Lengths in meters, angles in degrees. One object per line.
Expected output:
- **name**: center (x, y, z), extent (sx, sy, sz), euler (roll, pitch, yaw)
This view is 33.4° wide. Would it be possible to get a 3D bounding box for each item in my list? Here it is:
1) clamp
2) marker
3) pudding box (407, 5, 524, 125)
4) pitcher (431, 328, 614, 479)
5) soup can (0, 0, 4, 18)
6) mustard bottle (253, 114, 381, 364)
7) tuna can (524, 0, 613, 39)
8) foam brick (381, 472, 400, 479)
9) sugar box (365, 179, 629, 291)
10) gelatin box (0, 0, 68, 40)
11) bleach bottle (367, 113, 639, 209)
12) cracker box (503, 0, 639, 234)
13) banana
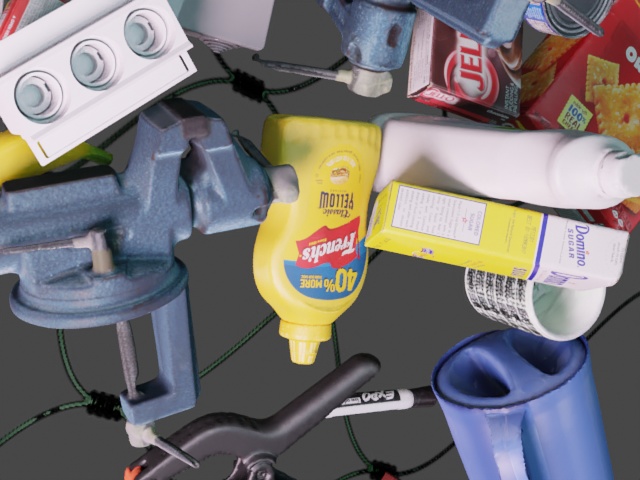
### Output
- **clamp**: center (-0.046, 0.184, 0.841), extent (0.209, 0.036, 0.164), euler (-12, 113, -19)
- **marker**: center (0.048, 0.136, 0.898), extent (0.120, 0.020, 0.020), euler (-1, 98, -28)
- **pudding box**: center (0.119, -0.157, 0.865), extent (0.089, 0.039, 0.113), euler (15, 70, -29)
- **pitcher**: center (0.189, 0.206, 0.917), extent (0.149, 0.145, 0.243), euler (-30, 113, -25)
- **soup can**: center (-0.239, -0.147, 0.657), extent (0.068, 0.102, 0.068), euler (-4, 99, -27)
- **mustard bottle**: center (-0.005, 0.001, 0.828), extent (0.096, 0.058, 0.192), euler (1, 98, -38)
- **tuna can**: center (0.201, -0.209, 0.868), extent (0.085, 0.034, 0.086), euler (-14, 116, -32)
- **foam brick**: center (0.067, 0.249, 0.907), extent (0.053, 0.051, 0.078), euler (37, 80, -28)
- **sugar box**: center (0.127, 0.000, 0.792), extent (0.176, 0.093, 0.048), euler (14, 83, -3)
- **gelatin box**: center (-0.181, -0.124, 0.733), extent (0.089, 0.030, 0.073), euler (27, 83, -29)
- **bleach bottle**: center (0.134, -0.056, 0.783), extent (0.102, 0.251, 0.068), euler (0, 97, -28)
- **cracker box**: center (0.267, -0.129, 0.945), extent (0.213, 0.072, 0.164), euler (-49, 116, -14)
- **banana**: center (-0.230, -0.020, 0.718), extent (0.197, 0.037, 0.069), euler (-41, 112, -17)
